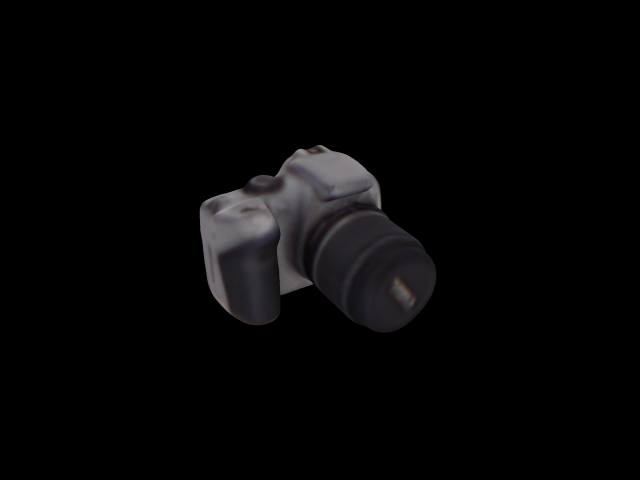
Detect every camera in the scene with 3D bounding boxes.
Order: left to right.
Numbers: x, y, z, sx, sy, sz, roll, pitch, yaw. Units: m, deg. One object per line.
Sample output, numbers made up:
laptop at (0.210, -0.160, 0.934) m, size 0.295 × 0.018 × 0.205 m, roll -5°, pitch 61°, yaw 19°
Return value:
camera at (0.004, 0.001, 0.400) m, size 0.143 × 0.101 × 0.136 m, roll -18°, pitch 35°, yaw -26°
